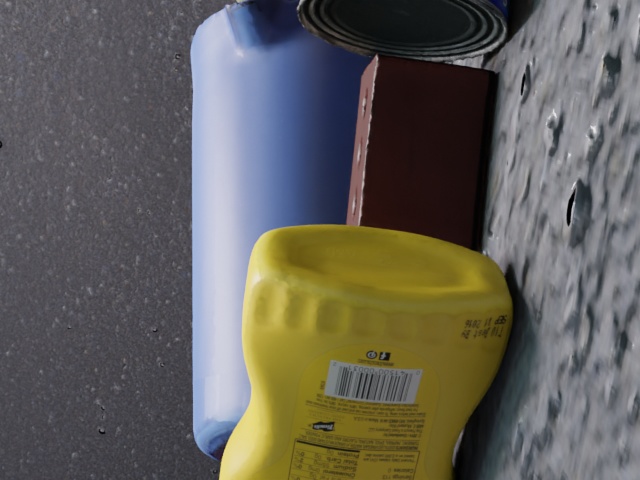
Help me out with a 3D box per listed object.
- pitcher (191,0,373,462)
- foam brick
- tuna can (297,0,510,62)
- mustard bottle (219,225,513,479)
[{"bbox_3d":[-0.004,0.001,0.582,0.145,0.149,0.243,136,140,-56],"label":"pitcher"},{"bbox_3d":[0.042,-0.035,0.464,0.053,0.051,0.078,157,119,-84],"label":"foam brick"},{"bbox_3d":[0.035,-0.102,0.435,0.086,0.086,0.034,129,149,-79],"label":"tuna can"},{"bbox_3d":[0.009,0.089,0.426,0.058,0.096,0.192,-94,12,-60],"label":"mustard bottle"}]
